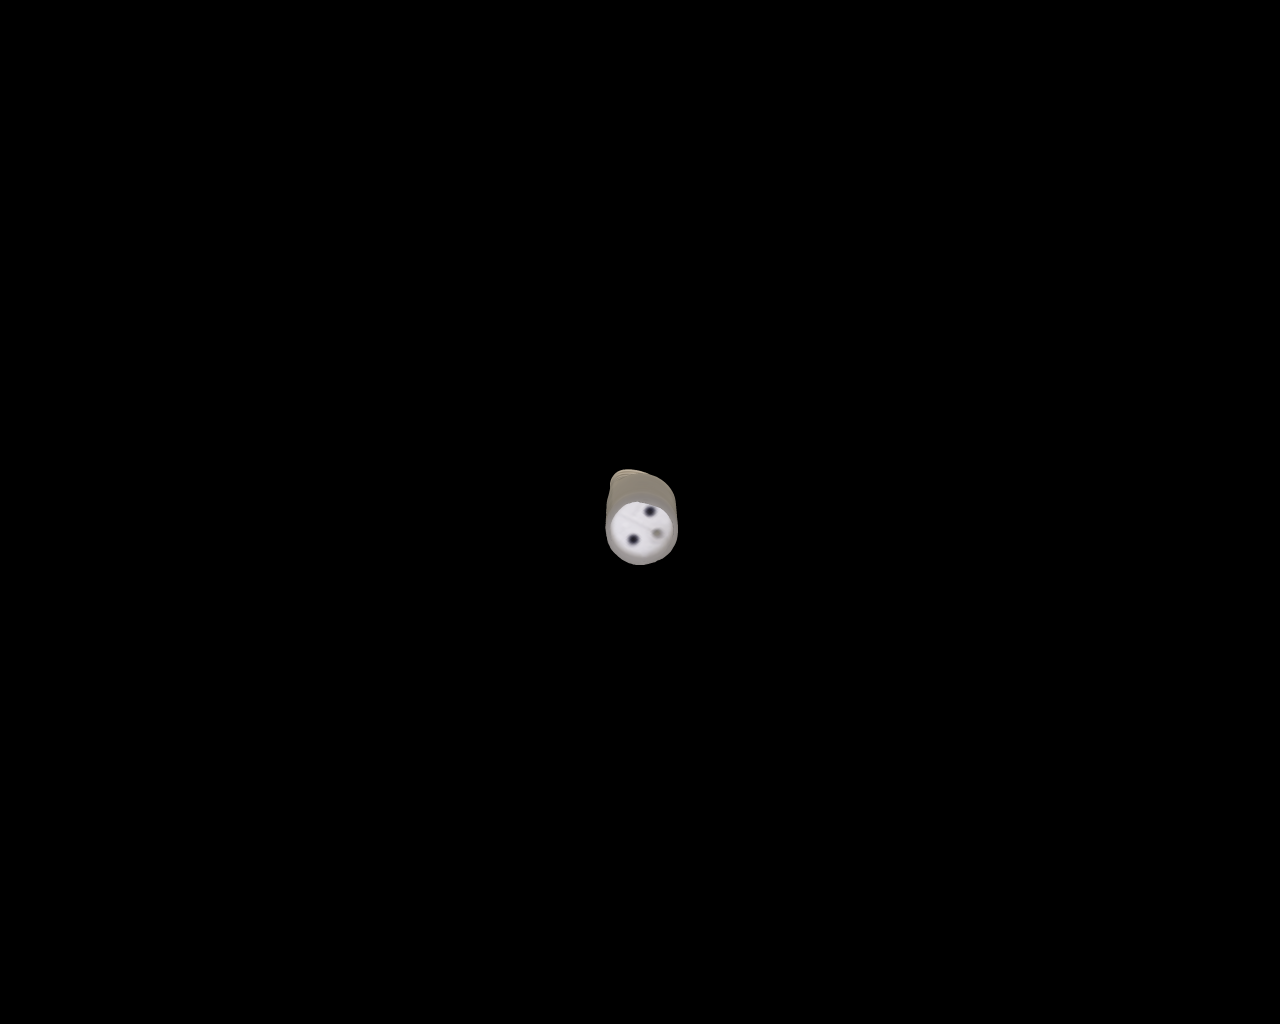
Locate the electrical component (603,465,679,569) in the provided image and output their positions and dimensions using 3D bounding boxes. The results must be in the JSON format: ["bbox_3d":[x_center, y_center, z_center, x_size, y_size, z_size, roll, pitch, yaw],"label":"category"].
[{"bbox_3d":[0.001,-0.003,0.650,0.043,0.043,0.081,0,23,0],"label":"electrical component"}]
